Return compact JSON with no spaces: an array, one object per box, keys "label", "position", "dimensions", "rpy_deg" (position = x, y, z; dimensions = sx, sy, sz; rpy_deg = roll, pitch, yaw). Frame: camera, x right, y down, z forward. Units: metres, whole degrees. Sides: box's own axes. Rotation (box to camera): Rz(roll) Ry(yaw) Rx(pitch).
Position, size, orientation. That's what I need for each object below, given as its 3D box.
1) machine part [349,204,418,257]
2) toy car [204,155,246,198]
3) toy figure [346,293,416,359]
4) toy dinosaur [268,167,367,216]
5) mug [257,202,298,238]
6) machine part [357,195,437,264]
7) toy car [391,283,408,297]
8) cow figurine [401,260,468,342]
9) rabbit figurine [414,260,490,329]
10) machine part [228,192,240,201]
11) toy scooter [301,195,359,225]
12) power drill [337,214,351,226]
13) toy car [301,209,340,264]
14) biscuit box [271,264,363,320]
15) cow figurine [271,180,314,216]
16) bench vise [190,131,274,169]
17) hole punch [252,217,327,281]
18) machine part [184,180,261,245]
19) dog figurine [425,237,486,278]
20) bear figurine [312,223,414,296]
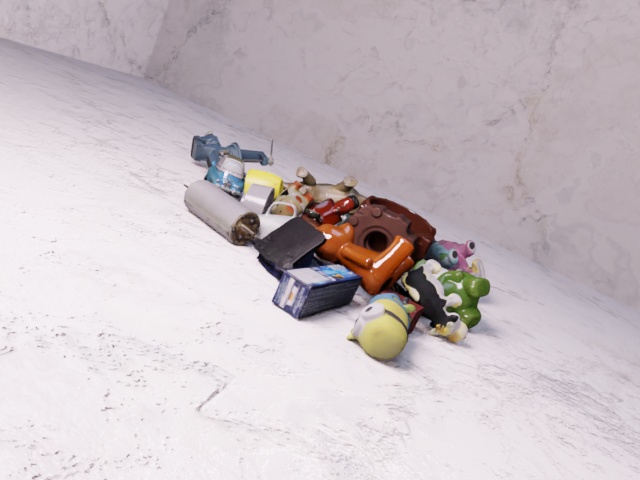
[{"label":"machine part","position":[0.134,0.008,1.240],"dimensions":[0.179,0.179,0.056],"rpy_deg":[26,17,10]},{"label":"toy car","position":[-0.247,-0.176,1.438],"dimensions":[0.109,0.102,0.162],"rpy_deg":[19,12,-15]},{"label":"toy figure","position":[0.112,0.136,0.886],"dimensions":[0.089,0.082,0.180],"rpy_deg":[25,11,16]},{"label":"toy dinosaur","position":[0.059,-0.118,1.582],"dimensions":[0.471,0.105,0.198],"rpy_deg":[18,-10,-5]},{"label":"mug","position":[-0.095,-0.027,1.127],"dimensions":[0.107,0.109,0.081],"rpy_deg":[11,18,4]},{"label":"machine part","position":[0.186,-0.029,1.356],"dimensions":[0.201,0.087,0.201],"rpy_deg":[29,24,10]},{"label":"toy car","position":[0.135,0.095,1.139],"dimensions":[0.073,0.056,0.202],"rpy_deg":[21,14,-37]},{"label":"cow figurine","position":[0.224,0.127,1.045],"dimensions":[0.098,0.068,0.167],"rpy_deg":[-14,71,-51]},{"label":"rabbit figurine","position":[0.258,0.109,1.174],"dimensions":[0.170,0.121,0.159],"rpy_deg":[-1,31,-29]},{"label":"machine part","position":[-0.200,-0.088,1.315],"dimensions":[0.139,0.039,0.084],"rpy_deg":[22,8,-2]},{"label":"toy scooter","position":[0.002,-0.056,1.350],"dimensions":[0.135,0.184,0.075],"rpy_deg":[-32,96,-48]},{"label":"power drill","position":[0.138,0.006,1.443],"dimensions":[0.208,0.086,0.232],"rpy_deg":[29,13,39]},{"label":"toy car","position":[-0.002,-0.004,1.208],"dimensions":[0.053,0.089,0.202],"rpy_deg":[17,16,-41]},{"label":"biscuit box","position":[0.001,0.084,0.930],"dimensions":[0.059,0.062,0.202],"rpy_deg":[29,14,25]},{"label":"cow figurine","position":[-0.082,-0.083,1.347],"dimensions":[0.085,0.127,0.195],"rpy_deg":[44,-7,-9]},{"label":"bench vise","position":[-0.261,-0.251,1.624],"dimensions":[0.240,0.128,0.224],"rpy_deg":[-3,33,-26]},{"label":"hole punch","position":[-0.050,0.033,1.014],"dimensions":[0.116,0.092,0.142],"rpy_deg":[-31,44,-19]},{"label":"machine part","position":[-0.204,-0.058,1.107],"dimensions":[0.243,0.079,0.079],"rpy_deg":[32,15,35]},{"label":"dog figurine","position":[0.341,0.065,1.507],"dimensions":[0.108,0.191,0.219],"rpy_deg":[-27,13,-26]},{"label":"bear figurine","position":[0.074,0.017,1.065],"dimensions":[0.196,0.132,0.120],"rpy_deg":[41,-12,27]}]
